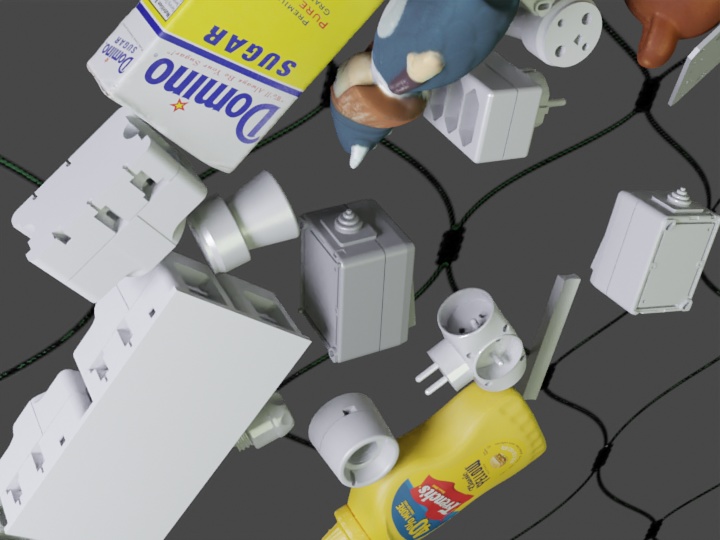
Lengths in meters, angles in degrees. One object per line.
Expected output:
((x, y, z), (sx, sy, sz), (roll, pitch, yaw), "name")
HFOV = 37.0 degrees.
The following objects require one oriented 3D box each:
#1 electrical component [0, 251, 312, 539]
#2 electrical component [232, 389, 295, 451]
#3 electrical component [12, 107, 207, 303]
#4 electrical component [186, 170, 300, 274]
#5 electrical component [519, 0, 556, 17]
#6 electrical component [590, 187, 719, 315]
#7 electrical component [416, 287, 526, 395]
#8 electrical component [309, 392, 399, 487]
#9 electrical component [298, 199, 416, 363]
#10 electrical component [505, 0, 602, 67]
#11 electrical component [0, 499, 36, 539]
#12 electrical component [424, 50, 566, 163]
((-0.133, 0.084, 0.670), (0.105, 0.060, 0.186), (25, 108, -42), "electrical component")
((-0.078, 0.108, 0.741), (0.061, 0.035, 0.035), (-28, 134, -8), "electrical component")
((-0.134, -0.033, 0.587), (0.089, 0.050, 0.056), (-44, 134, 4), "electrical component")
((-0.070, -0.028, 0.635), (0.055, 0.045, 0.045), (-27, 133, -11), "electrical component")
((0.092, -0.193, 0.598), (0.096, 0.061, 0.062), (-48, 134, 9), "electrical component")
((0.223, -0.022, 0.816), (0.062, 0.061, 0.096), (-2, 119, -31), "electrical component")
((0.077, 0.063, 0.796), (0.079, 0.044, 0.077), (-37, 134, -2), "electrical component")
((-0.003, 0.126, 0.792), (0.055, 0.047, 0.055), (-17, 130, -21), "electrical component")
((0.000, 0.000, 0.688), (0.061, 0.061, 0.096), (-15, 130, -22), "electrical component")
((0.112, -0.152, 0.647), (0.045, 0.055, 0.045), (-17, 130, -21), "electrical component")
((-0.238, 0.186, 0.685), (0.077, 0.065, 0.047), (-30, 142, 33), "electrical component")
((0.090, -0.105, 0.661), (0.077, 0.065, 0.047), (-10, 128, -26), "electrical component")
